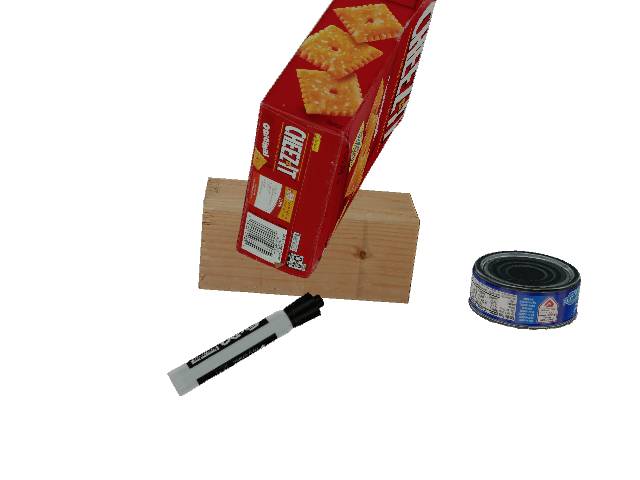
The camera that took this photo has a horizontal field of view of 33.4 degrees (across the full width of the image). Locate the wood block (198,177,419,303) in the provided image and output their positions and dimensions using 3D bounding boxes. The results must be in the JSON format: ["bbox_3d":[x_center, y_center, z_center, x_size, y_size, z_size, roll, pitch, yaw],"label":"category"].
[{"bbox_3d":[-0.014,0.000,1.060,0.206,0.091,0.090,5,21,-4],"label":"wood block"}]

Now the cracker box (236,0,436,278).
[{"bbox_3d":[0.016,-0.099,0.834,0.072,0.213,0.164,24,-40,8],"label":"cracker box"}]

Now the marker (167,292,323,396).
[{"bbox_3d":[-0.051,0.071,0.753,0.121,0.020,0.020,-29,6,-10],"label":"marker"}]

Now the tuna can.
[{"bbox_3d":[0.161,0.038,0.844,0.086,0.034,0.086,2,20,-1],"label":"tuna can"}]
